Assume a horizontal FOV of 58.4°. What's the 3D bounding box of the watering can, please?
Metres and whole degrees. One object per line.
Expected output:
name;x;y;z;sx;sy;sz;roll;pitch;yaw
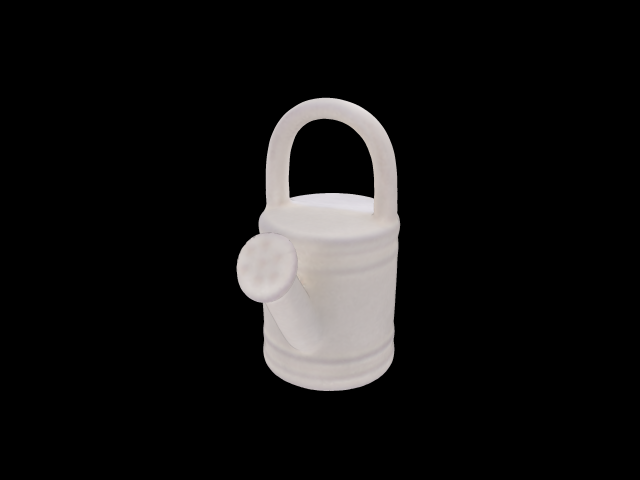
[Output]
watering can;0.006;0.002;0.399;0.101;0.194;0.173;1;22;3
